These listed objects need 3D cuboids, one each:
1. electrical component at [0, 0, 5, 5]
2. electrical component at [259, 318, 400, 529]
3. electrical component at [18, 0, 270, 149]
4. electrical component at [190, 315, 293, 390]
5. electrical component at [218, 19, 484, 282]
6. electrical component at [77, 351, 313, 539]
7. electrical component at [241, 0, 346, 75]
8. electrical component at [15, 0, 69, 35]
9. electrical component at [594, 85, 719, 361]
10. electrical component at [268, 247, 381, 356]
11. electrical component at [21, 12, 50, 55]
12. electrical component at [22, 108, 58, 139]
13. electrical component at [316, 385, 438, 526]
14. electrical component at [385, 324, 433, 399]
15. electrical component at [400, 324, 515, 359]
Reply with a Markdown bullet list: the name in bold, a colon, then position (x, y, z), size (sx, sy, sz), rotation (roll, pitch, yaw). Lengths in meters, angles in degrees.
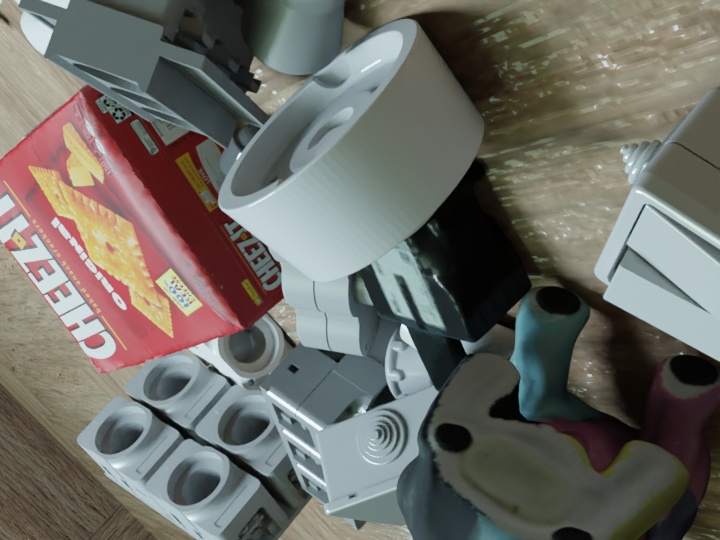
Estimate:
- **electrical component**: position (-0.234, -0.195, 0.610), size (0.099, 0.064, 0.099), rotation (35, 156, 18)
- **electrical component**: position (0.000, 0.097, 0.706), size (0.062, 0.089, 0.150), rotation (31, 155, 27)
- **electrical component**: position (-0.083, -0.100, 0.474), size (0.079, 0.063, 0.121), rotation (20, 179, 9)
- **electrical component**: position (-0.095, 0.059, 0.847), size (0.089, 0.050, 0.056), rotation (48, 157, -14)
- **electrical component**: position (0.001, -0.043, 0.442), size (0.060, 0.108, 0.108), rotation (45, 158, -21)
- **electrical component**: position (-0.123, 0.136, 0.823), size (0.186, 0.105, 0.060), rotation (20, 150, 42)
- **electrical component**: position (-0.022, -0.115, 0.435), size (0.044, 0.044, 0.065), rotation (41, 153, 5)
- **electrical component**: position (-0.147, -0.155, 0.555), size (0.099, 0.048, 0.100), rotation (46, 159, -18)
- **electrical component**: position (0.122, -0.009, 0.356), size (0.096, 0.061, 0.061), rotation (36, 157, 16)
- **electrical component**: position (0.000, 0.000, 0.589), size (0.074, 0.052, 0.138), rotation (8, 147, 14)
- **electrical component**: position (-0.181, -0.146, 0.640), size (0.078, 0.040, 0.040), rotation (16, 145, 48)
- **electrical component**: position (-0.217, -0.050, 0.826), size (0.052, 0.073, 0.138), rotation (23, 150, 40)
- **electrical component**: position (0.034, 0.105, 0.604), size (0.100, 0.100, 0.048), rotation (28, -137, -55)
- **electrical component**: position (0.049, 0.054, 0.616), size (0.062, 0.048, 0.048), rotation (3, 138, 30)
- **electrical component**: position (0.054, 0.038, 0.577), size (0.065, 0.044, 0.044), rotation (34, 156, 27)
